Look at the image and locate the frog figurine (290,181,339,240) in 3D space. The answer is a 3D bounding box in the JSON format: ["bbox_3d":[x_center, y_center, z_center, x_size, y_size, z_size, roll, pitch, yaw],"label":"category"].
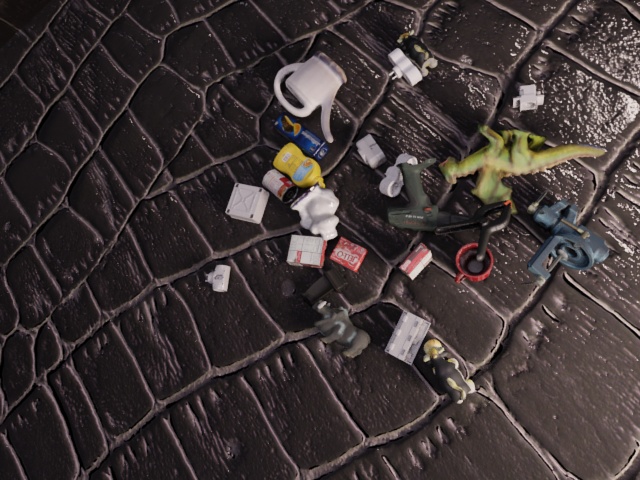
[{"bbox_3d":[0.005,-0.078,1.547,0.138,0.122,0.160,-39,88,-10],"label":"frog figurine"}]

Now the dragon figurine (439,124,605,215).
[{"bbox_3d":[0.528,-0.185,1.416,0.412,0.122,0.242,18,97,25],"label":"dragon figurine"}]

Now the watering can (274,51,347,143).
[{"bbox_3d":[-0.004,-0.478,1.675,0.224,0.102,0.352,-42,64,1],"label":"watering can"}]
